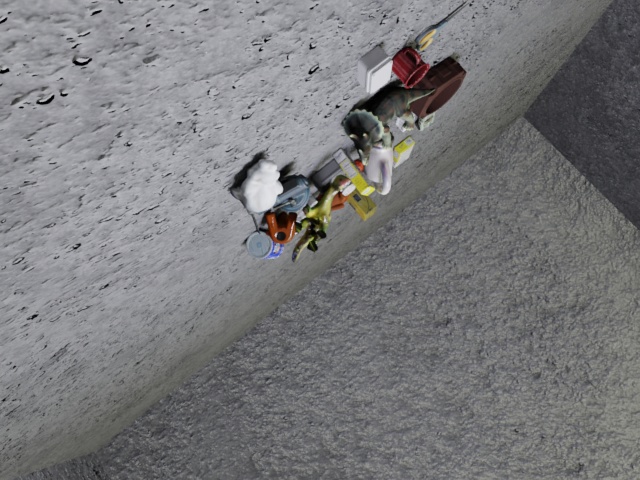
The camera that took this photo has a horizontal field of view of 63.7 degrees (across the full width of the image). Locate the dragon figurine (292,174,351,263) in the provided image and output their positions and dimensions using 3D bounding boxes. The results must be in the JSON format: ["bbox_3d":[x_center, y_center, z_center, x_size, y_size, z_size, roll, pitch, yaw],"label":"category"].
[{"bbox_3d":[0.006,-0.093,1.841,0.248,0.122,0.402,-55,-179,-36],"label":"dragon figurine"}]

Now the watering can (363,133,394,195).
[{"bbox_3d":[0.198,-0.309,1.866,0.104,0.355,0.219,-7,124,-7],"label":"watering can"}]

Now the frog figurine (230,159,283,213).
[{"bbox_3d":[-0.157,-0.153,1.439,0.137,0.124,0.157,4,151,-45],"label":"frog figurine"}]
